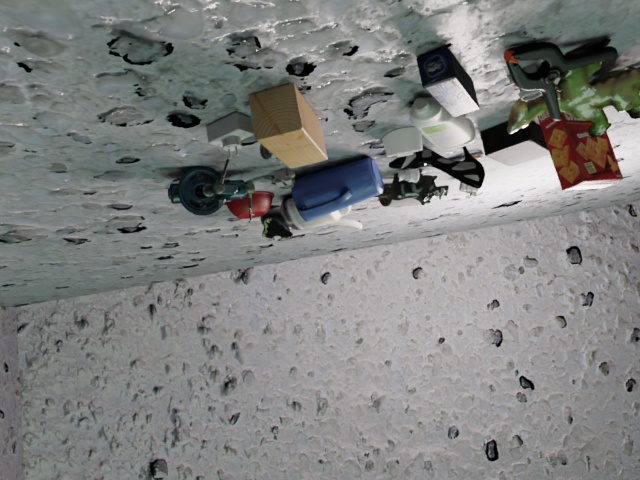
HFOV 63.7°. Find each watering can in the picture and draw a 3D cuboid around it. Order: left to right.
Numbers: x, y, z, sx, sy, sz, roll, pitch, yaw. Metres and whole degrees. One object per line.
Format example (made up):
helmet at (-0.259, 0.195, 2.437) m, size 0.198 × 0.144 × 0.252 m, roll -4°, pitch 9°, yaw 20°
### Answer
watering can at (0.005, -0.087, 1.727) m, size 0.223 × 0.106 × 0.342 m, roll -14°, pitch 151°, yaw 17°

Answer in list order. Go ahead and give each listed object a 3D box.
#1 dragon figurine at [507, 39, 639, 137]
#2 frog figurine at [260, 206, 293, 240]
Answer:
dragon figurine at (0.579, -0.325, 1.052) m, size 0.405 × 0.124 × 0.241 m, roll -28°, pitch 153°, yaw 34°
frog figurine at (-0.139, -0.077, 1.835) m, size 0.136 × 0.121 × 0.163 m, roll -24°, pitch -159°, yaw 24°
